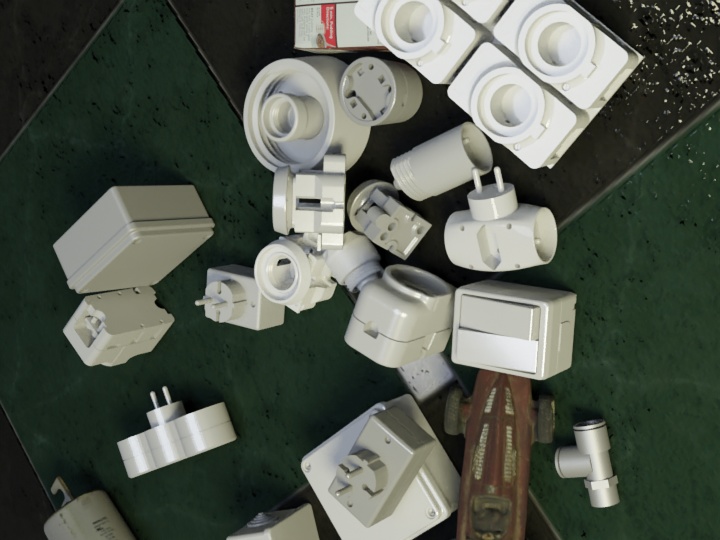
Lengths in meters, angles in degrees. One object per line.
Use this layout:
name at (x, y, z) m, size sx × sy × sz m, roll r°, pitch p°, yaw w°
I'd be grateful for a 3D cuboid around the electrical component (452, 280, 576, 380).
electrical component at (0.112, 0.045, 0.837) m, size 0.096 × 0.061 × 0.061 m, roll 9°, pitch 101°, yaw 33°

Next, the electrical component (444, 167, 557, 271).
electrical component at (0.105, -0.042, 0.833) m, size 0.077 × 0.043 × 0.079 m, roll -1°, pitch 114°, yaw 35°

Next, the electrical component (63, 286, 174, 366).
electrical component at (-0.240, 0.057, 1.063) m, size 0.050 × 0.089 × 0.055 m, roll 51°, pitch 121°, yaw 18°

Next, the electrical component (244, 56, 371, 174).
electrical component at (-0.051, -0.131, 0.924) m, size 0.108 × 0.060 × 0.108 m, roll 5°, pitch 100°, yaw 34°

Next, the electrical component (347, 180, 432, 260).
electrical component at (0.021, -0.044, 0.889) m, size 0.048 × 0.066 × 0.055 m, roll -53°, pitch 46°, yaw 9°

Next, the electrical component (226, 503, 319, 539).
electrical component at (-0.074, 0.268, 0.974) m, size 0.048 × 0.100 × 0.099 m, roll -14°, pitch 89°, yaw 22°

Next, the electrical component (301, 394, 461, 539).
electrical component at (0.021, 0.180, 0.921) m, size 0.109 × 0.056 × 0.108 m, roll -40°, pitch 74°, yaw 32°

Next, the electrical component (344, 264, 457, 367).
electrical component at (0.038, 0.034, 0.865) m, size 0.054 × 0.095 × 0.059 m, roll 30°, pitch 113°, yaw 28°

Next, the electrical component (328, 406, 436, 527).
electrical component at (0.007, 0.159, 0.845) m, size 0.047 × 0.076 × 0.083 m, roll 39°, pitch 116°, yaw 24°

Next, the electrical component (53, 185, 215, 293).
electrical component at (-0.214, -0.031, 1.022) m, size 0.109 × 0.109 × 0.056 m, roll -37°, pitch 73°, yaw 32°

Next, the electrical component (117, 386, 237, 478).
electrical component at (-0.188, 0.152, 1.063) m, size 0.138 × 0.052 × 0.073 m, roll -24°, pitch 83°, yaw 34°

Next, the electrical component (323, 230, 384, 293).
electrical component at (0.000, 0.000, 0.918) m, size 0.043 × 0.043 × 0.062 m, roll -42°, pitch 74°, yaw 31°

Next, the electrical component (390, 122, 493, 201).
electrical component at (0.061, -0.083, 0.865) m, size 0.081 × 0.043 × 0.043 m, roll -23°, pitch 84°, yaw 35°

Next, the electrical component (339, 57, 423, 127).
electrical component at (0.019, -0.146, 0.882) m, size 0.055 × 0.047 × 0.055 m, roll 5°, pitch 100°, yaw 34°

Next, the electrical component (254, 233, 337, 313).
electrical component at (-0.056, 0.000, 0.948) m, size 0.058 × 0.057 × 0.078 m, roll 32°, pitch 113°, yaw 27°

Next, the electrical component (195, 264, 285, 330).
electrical component at (-0.117, 0.027, 0.982) m, size 0.066 × 0.077 × 0.047 m, roll 12°, pitch 103°, yaw 33°

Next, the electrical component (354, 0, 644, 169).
electrical component at (0.098, -0.174, 0.793) m, size 0.186 × 0.060 × 0.105 m, roll 43°, pitch 112°, yaw 12°

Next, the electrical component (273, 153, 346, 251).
electrical component at (-0.041, -0.057, 0.884) m, size 0.057 × 0.058 × 0.078 m, roll 2°, pitch 100°, yaw 1°
